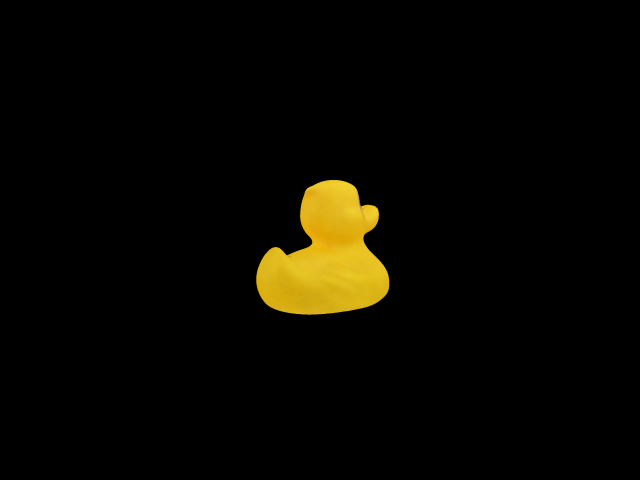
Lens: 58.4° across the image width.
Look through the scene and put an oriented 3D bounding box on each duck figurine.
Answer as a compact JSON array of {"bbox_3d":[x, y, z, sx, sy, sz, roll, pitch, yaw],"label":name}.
[{"bbox_3d":[0.004,0.001,0.400,0.105,0.086,0.077,-8,13,-39],"label":"duck figurine"}]
